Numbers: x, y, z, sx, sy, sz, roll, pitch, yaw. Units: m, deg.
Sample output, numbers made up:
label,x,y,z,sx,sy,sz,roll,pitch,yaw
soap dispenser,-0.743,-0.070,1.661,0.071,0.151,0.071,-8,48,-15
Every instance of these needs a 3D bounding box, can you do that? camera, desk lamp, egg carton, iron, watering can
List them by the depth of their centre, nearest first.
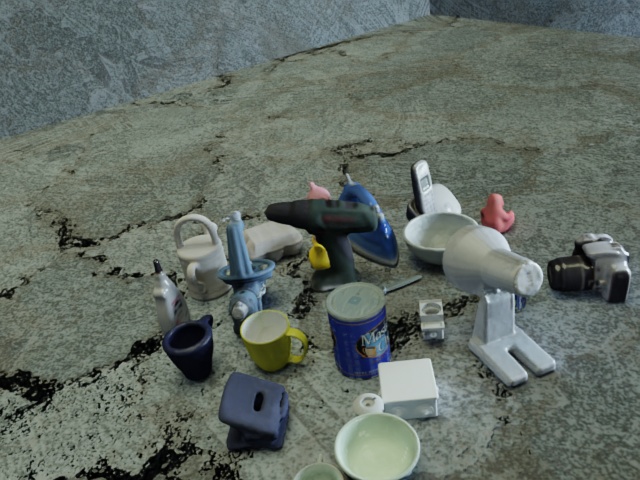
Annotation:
label,x,y,z,sx,sy,sz,roll,pitch,yaw
desk lamp,0.307,0.098,0.977,0.118,0.214,0.202,-19,32,-15
camera,0.516,0.046,1.117,0.136,0.101,0.143,-5,31,7
watering can,-0.264,0.025,1.267,0.101,0.194,0.172,-16,32,-10
iron,0.114,-0.055,1.349,0.119,0.142,0.257,-18,32,-15
egg carton,-0.121,0.006,1.381,0.150,0.069,0.107,-20,33,-18

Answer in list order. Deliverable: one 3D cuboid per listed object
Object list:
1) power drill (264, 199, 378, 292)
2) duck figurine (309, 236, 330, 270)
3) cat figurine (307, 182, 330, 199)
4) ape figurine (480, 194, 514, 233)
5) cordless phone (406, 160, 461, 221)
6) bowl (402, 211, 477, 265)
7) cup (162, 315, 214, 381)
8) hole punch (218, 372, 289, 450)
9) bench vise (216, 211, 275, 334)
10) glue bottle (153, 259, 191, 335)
label,x,y,z,sx,sy,sz,roll,pitch,yaw
power drill,0.011,0.004,1.214,0.229,0.209,0.075,-8,31,2
duck figurine,0.008,0.009,1.327,0.077,0.086,0.104,0,32,14
cat figurine,-0.007,-0.105,1.487,0.067,0.118,0.127,-12,31,-4
ape figurine,0.410,-0.066,1.337,0.076,0.092,0.077,-32,38,-33
cordless phone,0.268,-0.115,1.364,0.093,0.185,0.148,17,40,36
bowl,0.269,0.006,1.273,0.167,0.075,0.167,-7,31,4
cup,-0.228,0.203,1.061,0.091,0.095,0.118,7,35,25
hole punch,-0.103,0.271,0.921,0.101,0.091,0.108,-5,31,8
bench vise,-0.144,0.064,1.146,0.121,0.220,0.207,-17,32,-12
glue bottle,-0.309,0.112,1.155,0.037,0.173,0.078,-1,32,13
